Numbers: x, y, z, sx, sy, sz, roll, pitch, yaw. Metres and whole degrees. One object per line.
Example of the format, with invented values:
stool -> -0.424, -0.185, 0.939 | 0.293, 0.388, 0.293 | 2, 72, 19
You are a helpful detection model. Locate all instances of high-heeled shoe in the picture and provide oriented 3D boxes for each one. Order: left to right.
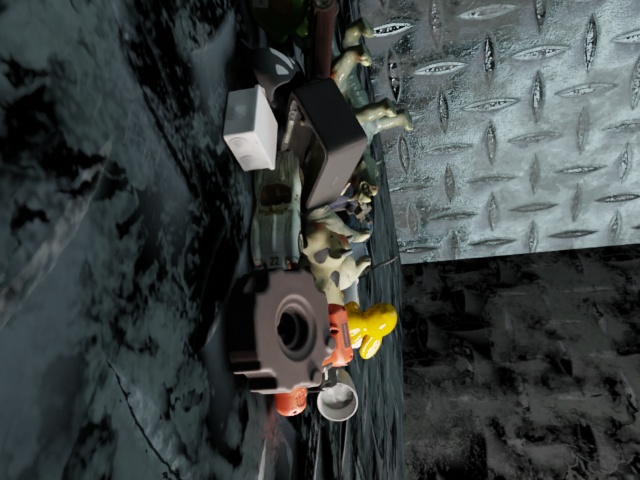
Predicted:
high-heeled shoe -> -0.047, -0.235, 0.869 | 0.145, 0.086, 0.248 | 54, 14, 32

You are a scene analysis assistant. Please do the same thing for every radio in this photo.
radio -> -0.007, -0.146, 0.874 | 0.131, 0.073, 0.229 | 63, -20, 13

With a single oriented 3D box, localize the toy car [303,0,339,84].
toy car -> 0.000, -0.318, 0.891 | 0.089, 0.053, 0.202 | -77, 172, -74

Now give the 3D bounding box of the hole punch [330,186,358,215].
hole punch -> 0.017, -0.125, 1.153 | 0.092, 0.116, 0.142 | 53, 32, -52

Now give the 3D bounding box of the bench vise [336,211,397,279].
bench vise -> 0.085, 0.002, 1.308 | 0.224, 0.129, 0.240 | 61, 4, 22

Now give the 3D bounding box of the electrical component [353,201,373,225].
electrical component -> 0.082, -0.087, 1.203 | 0.078, 0.045, 0.102 | 26, 28, -45

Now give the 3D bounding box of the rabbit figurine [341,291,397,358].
rabbit figurine -> 0.086, 0.188, 1.171 | 0.122, 0.173, 0.162 | -88, 161, -49

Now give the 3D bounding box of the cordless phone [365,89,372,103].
cordless phone -> 0.072, -0.288, 1.376 | 0.089, 0.147, 0.184 | -74, 153, -42

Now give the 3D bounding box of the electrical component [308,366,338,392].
electrical component -> -0.005, 0.221, 1.008 | 0.134, 0.058, 0.115 | 36, 51, -73

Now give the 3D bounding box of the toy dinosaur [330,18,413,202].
toy dinosaur -> 0.039, -0.271, 1.003 | 0.131, 0.192, 0.404 | -30, 98, -62

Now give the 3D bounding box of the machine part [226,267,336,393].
machine part -> -0.049, 0.119, 0.723 | 0.179, 0.056, 0.179 | 19, 65, -49

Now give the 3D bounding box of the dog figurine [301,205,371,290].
dog figurine -> -0.005, -0.004, 1.022 | 0.190, 0.121, 0.172 | 38, 40, -37

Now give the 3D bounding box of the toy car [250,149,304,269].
toy car -> -0.065, -0.048, 0.821 | 0.056, 0.074, 0.202 | 68, 20, -62

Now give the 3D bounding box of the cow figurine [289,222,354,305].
cow figurine -> 0.003, 0.061, 0.957 | 0.085, 0.127, 0.194 | -76, 160, -65

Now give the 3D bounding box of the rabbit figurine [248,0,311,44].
rabbit figurine -> -0.052, -0.430, 0.948 | 0.170, 0.121, 0.158 | -78, 166, -46

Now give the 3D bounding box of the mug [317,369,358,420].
mug -> 0.031, 0.298, 1.106 | 0.107, 0.081, 0.109 | -93, 170, -82

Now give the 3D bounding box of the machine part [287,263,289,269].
machine part -> -0.059, 0.060, 0.888 | 0.084, 0.039, 0.138 | -91, 168, -59
